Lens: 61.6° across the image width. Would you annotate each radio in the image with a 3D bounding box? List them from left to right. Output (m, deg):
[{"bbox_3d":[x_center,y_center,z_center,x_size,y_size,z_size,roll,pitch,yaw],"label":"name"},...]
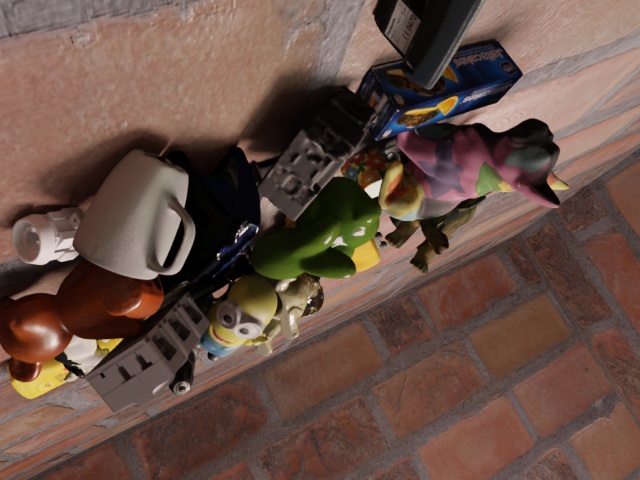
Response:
[{"bbox_3d":[-0.205,0.052,0.755,0.230,0.073,0.131,-28,166,-3],"label":"radio"}]

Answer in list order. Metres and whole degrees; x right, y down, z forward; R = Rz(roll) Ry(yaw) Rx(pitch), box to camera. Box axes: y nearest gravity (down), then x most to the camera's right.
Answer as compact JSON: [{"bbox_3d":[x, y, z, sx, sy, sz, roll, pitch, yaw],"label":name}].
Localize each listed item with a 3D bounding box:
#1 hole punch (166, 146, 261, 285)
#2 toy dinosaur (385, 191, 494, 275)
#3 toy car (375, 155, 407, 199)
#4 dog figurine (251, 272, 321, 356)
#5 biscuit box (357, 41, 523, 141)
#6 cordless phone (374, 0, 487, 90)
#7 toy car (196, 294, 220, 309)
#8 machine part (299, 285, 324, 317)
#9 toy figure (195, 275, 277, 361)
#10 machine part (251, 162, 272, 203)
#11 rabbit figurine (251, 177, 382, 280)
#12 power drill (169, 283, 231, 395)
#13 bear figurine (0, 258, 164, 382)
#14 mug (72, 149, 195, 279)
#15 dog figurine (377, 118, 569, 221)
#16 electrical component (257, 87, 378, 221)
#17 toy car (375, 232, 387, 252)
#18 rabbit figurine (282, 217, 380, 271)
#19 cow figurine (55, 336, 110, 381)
[{"bbox_3d":[-0.116,-0.029,0.574,0.142,0.116,0.092,-39,171,37],"label":"hole punch"},{"bbox_3d":[0.223,-0.062,0.934,0.198,0.105,0.471,-44,-177,19],"label":"toy dinosaur"},{"bbox_3d":[0.136,-0.092,0.950,0.089,0.053,0.202,-27,165,-19],"label":"toy car"},{"bbox_3d":[-0.046,0.070,0.872,0.172,0.121,0.190,-39,-178,42],"label":"dog figurine"},{"bbox_3d":[0.142,-0.179,0.632,0.203,0.059,0.062,-22,164,-26],"label":"biscuit box"},{"bbox_3d":[0.151,-0.222,0.460,0.184,0.089,0.146,-28,166,-19],"label":"cordless phone"},{"bbox_3d":[-0.242,0.121,0.869,0.162,0.103,0.109,-31,162,-14],"label":"toy car"},{"bbox_3d":[-0.047,0.105,1.114,0.079,0.079,0.243,-26,-170,-11],"label":"machine part"},{"bbox_3d":[-0.128,0.113,0.772,0.082,0.089,0.180,19,145,-22],"label":"toy figure"},{"bbox_3d":[-0.055,-0.074,0.676,0.139,0.039,0.084,-22,157,-18],"label":"machine part"},{"bbox_3d":[-0.005,0.004,0.715,0.170,0.121,0.159,-34,-154,-18],"label":"rabbit figurine"},{"bbox_3d":[-0.202,0.165,0.973,0.207,0.085,0.232,-41,-152,-13],"label":"power drill"},{"bbox_3d":[-0.283,0.070,0.596,0.196,0.120,0.132,-22,162,-7],"label":"bear figurine"},{"bbox_3d":[-0.160,-0.023,0.493,0.080,0.110,0.107,15,101,-61],"label":"mug"},{"bbox_3d":[0.199,-0.079,0.696,0.108,0.219,0.191,-32,143,-51],"label":"dog figurine"},{"bbox_3d":[-0.008,-0.088,0.586,0.134,0.058,0.115,-45,-175,47],"label":"electrical component"},{"bbox_3d":[0.093,-0.013,1.095,0.056,0.073,0.201,-31,166,6],"label":"toy car"},{"bbox_3d":[-0.002,-0.003,0.886,0.173,0.122,0.162,-13,168,18],"label":"rabbit figurine"},{"bbox_3d":[-0.361,0.161,0.799,0.098,0.068,0.167,-9,141,-25],"label":"cow figurine"}]
